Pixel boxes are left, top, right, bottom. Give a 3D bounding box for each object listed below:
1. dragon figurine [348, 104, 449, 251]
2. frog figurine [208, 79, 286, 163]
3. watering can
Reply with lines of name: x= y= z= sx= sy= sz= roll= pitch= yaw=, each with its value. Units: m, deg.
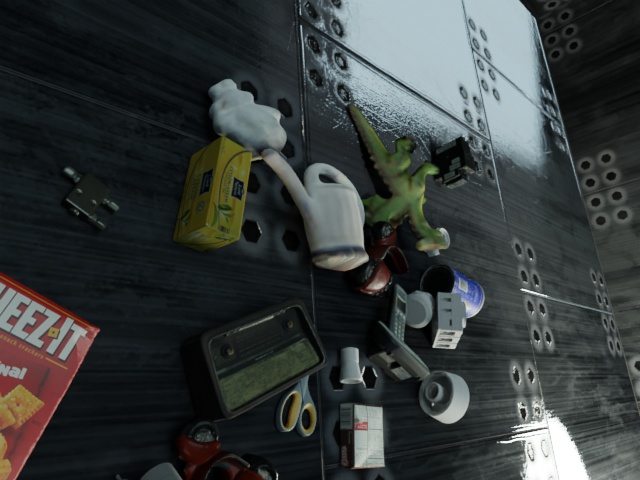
dragon figurine: x=0.165 y=-0.132 z=1.254 sx=0.409 sy=0.120 sz=0.248 roll=42 pitch=51 yaw=-4
frog figurine: x=-0.135 y=-0.222 z=0.950 sx=0.138 sy=0.122 sz=0.159 roll=-16 pitch=97 yaw=-30
watering can: x=0.003 y=-0.051 z=1.015 sx=0.346 sy=0.103 sz=0.227 roll=11 pitch=65 yaw=-57
